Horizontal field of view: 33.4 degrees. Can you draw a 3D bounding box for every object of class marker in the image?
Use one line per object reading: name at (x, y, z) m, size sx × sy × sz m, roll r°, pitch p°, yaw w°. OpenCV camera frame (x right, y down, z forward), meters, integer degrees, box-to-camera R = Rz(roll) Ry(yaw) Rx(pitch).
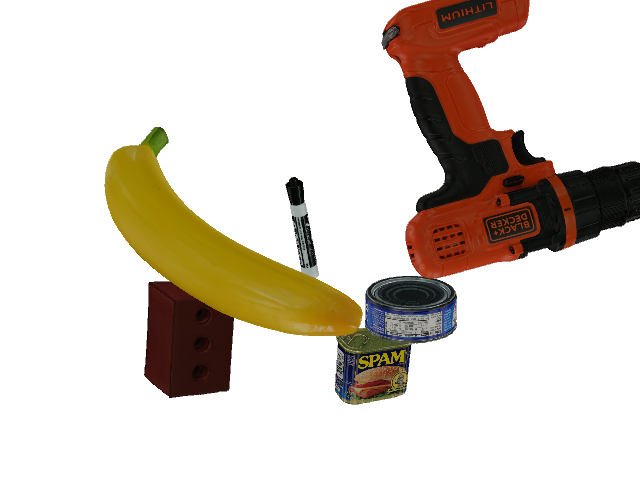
marker at (-0.020, -0.013, 1.162) m, size 0.020 × 0.121 × 0.020 m, roll -8°, pitch 28°, yaw 4°

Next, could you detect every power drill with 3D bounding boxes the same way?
power drill at (0.131, -0.081, 0.735) m, size 0.184 × 0.187 × 0.057 m, roll -16°, pitch -2°, yaw -6°

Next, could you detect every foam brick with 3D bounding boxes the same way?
foam brick at (-0.101, 0.074, 0.820) m, size 0.052 × 0.078 × 0.051 m, roll -3°, pitch 12°, yaw -31°

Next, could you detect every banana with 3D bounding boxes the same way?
banana at (-0.063, -0.003, 0.579) m, size 0.069 × 0.037 × 0.198 m, roll -32°, pitch 55°, yaw -23°

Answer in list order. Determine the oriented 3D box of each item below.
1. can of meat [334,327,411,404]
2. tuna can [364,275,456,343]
can of meat at (0.070, 0.165, 1.422) m, size 0.102 × 0.084 × 0.057 m, roll -6°, pitch 25°, yaw -22°
tuna can at (0.083, 0.062, 0.987) m, size 0.086 × 0.034 × 0.086 m, roll -1°, pitch 19°, yaw 0°
